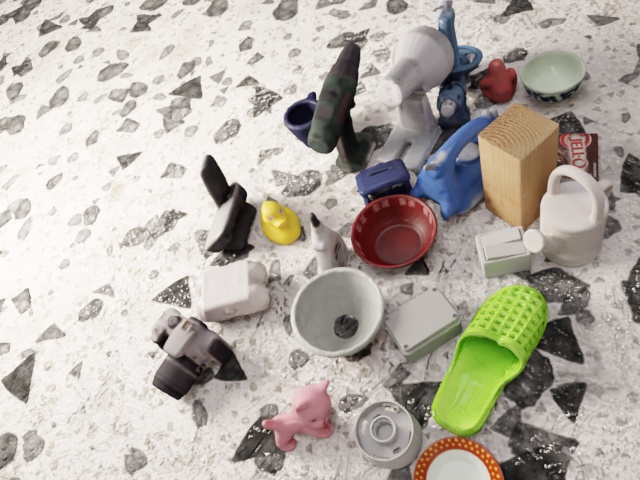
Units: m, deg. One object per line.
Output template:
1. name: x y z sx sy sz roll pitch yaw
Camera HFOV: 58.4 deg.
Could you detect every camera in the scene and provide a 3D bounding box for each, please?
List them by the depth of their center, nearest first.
1. camera: -0.258 0.208 1.041 0.142 0.101 0.137 20 67 29

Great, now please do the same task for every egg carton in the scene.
1. egg carton: -0.168 0.101 1.099 0.150 0.070 0.107 -16 54 10

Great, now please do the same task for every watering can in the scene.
1. watering can: 0.400 -0.040 0.910 0.100 0.194 0.173 20 67 30

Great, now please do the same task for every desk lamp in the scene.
1. desk lamp: 0.182 -0.280 1.132 0.117 0.214 0.203 17 66 28

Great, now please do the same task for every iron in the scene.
1. iron: 0.279 -0.168 1.070 0.258 0.142 0.118 -46 55 -12

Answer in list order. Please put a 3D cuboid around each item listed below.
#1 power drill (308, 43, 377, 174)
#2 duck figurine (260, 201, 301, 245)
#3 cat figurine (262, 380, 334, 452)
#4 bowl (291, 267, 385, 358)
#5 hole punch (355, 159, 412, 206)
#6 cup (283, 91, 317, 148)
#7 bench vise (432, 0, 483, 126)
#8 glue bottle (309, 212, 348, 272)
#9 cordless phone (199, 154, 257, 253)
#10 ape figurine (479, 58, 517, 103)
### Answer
1. power drill: 0.051 -0.247 1.161 0.075 0.209 0.230 10 62 25
2. duck figurine: -0.091 -0.048 1.158 0.077 0.086 0.104 -38 54 -7
3. cat figurine: -0.030 0.275 0.906 0.127 0.118 0.067 -23 53 4
4. bowl: 0.038 0.136 0.999 0.167 0.075 0.167 -9 56 14
5. hole punch: 0.122 -0.114 1.122 0.108 0.091 0.101 -20 54 6
6. cup: -0.021 -0.260 1.266 0.091 0.095 0.118 5 60 22
7. bench vise: 0.272 -0.351 1.143 0.121 0.220 0.207 -15 54 10
8. glue bottle: 0.009 0.004 1.034 0.037 0.173 0.078 0 58 20
9. cordless phone: -0.211 -0.072 1.155 0.094 0.185 0.147 -2 58 19
10. ape figurine: 0.367 -0.335 1.179 0.077 0.092 0.076 -7 56 16
